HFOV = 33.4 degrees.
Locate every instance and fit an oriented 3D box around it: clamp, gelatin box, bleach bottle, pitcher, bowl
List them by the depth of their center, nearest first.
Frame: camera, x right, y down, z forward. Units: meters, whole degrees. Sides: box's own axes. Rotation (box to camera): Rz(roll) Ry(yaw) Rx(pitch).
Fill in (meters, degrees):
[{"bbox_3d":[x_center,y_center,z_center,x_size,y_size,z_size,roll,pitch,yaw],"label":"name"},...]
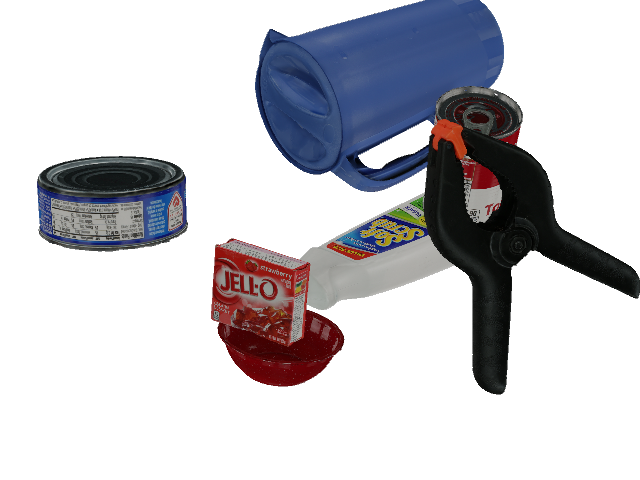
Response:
[{"bbox_3d":[0.107,0.009,0.643,0.120,0.171,0.039,-44,17,-7],"label":"clamp"},{"bbox_3d":[-0.055,0.046,0.950,0.089,0.073,0.030,17,23,28],"label":"gelatin box"},{"bbox_3d":[0.071,-0.157,1.059,0.242,0.149,0.145,-25,30,-31],"label":"pitcher"},{"bbox_3d":[0.068,0.019,1.199,0.250,0.068,0.103,-25,41,-24],"label":"bleach bottle"},{"bbox_3d":[-0.052,0.140,1.362,0.162,0.055,0.162,5,22,-2],"label":"bowl"}]

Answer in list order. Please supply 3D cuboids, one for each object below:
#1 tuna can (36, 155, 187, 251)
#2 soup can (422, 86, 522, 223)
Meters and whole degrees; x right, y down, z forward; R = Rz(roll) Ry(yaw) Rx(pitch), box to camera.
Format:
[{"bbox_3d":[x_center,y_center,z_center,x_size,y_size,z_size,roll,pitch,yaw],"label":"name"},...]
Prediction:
[{"bbox_3d":[-0.120,-0.023,0.617,0.086,0.034,0.086,1,18,0],"label":"tuna can"},{"bbox_3d":[0.120,-0.063,0.858,0.068,0.102,0.068,2,42,-2],"label":"soup can"}]
